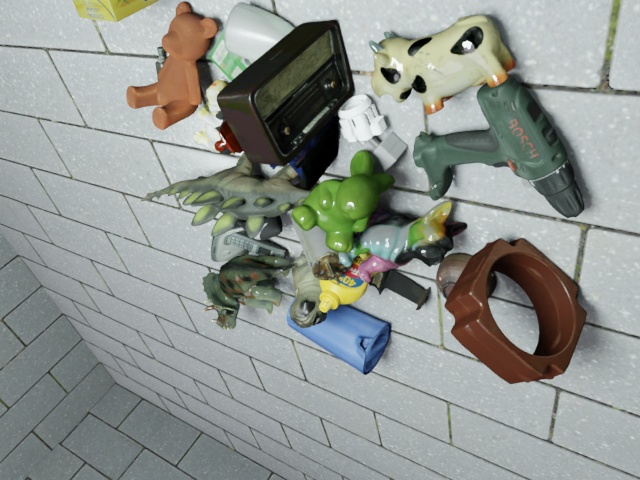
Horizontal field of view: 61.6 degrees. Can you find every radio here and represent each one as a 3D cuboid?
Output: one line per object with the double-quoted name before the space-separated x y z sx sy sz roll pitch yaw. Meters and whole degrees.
"radio" -0.041 -0.222 0.815 0.073 0.229 0.130 13 140 37

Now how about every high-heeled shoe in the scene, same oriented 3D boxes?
"high-heeled shoe" -0.183 -0.081 1.203 0.249 0.086 0.145 19 159 52

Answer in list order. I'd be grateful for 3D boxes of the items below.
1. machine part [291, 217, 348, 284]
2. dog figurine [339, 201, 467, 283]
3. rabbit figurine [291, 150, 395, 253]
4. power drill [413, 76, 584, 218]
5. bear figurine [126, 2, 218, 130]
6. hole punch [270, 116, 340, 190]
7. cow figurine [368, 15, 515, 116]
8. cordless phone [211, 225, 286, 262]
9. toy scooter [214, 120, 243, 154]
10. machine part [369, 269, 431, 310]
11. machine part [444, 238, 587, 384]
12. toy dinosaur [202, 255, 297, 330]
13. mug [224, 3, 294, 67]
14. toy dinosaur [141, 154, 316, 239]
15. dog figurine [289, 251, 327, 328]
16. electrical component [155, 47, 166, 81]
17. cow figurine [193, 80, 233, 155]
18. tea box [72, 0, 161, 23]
"machine part" -0.002 -0.003 1.067 0.243 0.079 0.079 -114 11 -46
"dog figurine" 0.147 -0.019 0.980 0.219 0.192 0.108 -24 134 21
"rabbit figurine" 0.056 -0.062 0.882 0.121 0.159 0.170 44 164 -9
"power drill" 0.253 -0.113 0.795 0.207 0.086 0.231 -5 124 50
"bear figurine" -0.263 -0.317 0.973 0.120 0.132 0.195 39 133 18
"hole punch" -0.028 -0.169 0.953 0.092 0.142 0.115 34 156 15
"cow figurine" 0.150 -0.244 0.737 0.195 0.085 0.127 -14 112 43
"cordless phone" -0.176 0.021 1.343 0.184 0.089 0.146 23 144 -1
"toy scooter" -0.120 -0.209 0.955 0.184 0.135 0.075 -11 120 49
"machine part" 0.166 0.098 1.145 0.139 0.039 0.084 26 135 22
"machine part" 0.318 0.114 0.879 0.201 0.201 0.087 40 147 0
"toy dinosaur" -0.188 0.100 1.319 0.192 0.131 0.404 11 150 -13
"mug" -0.093 -0.320 0.883 0.107 0.081 0.109 22 138 12
"toy dinosaur" -0.173 -0.098 1.099 0.472 0.198 0.104 6 130 36
"dog figurine" -0.035 0.111 1.209 0.121 0.190 0.172 51 145 -16
"electrical component" -0.304 -0.330 1.094 0.078 0.045 0.102 31 144 10
"cow figurine" -0.194 -0.237 1.075 0.098 0.068 0.167 32 148 0
"tea box" -0.318 -0.427 0.891 0.098 0.169 0.068 19 140 29
